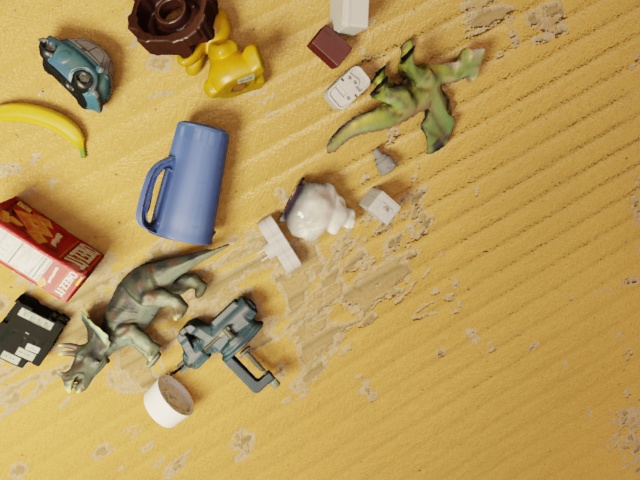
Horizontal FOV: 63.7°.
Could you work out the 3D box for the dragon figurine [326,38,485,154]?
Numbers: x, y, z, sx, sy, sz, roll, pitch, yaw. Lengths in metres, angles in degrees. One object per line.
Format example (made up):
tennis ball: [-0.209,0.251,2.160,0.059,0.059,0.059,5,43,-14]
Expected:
dragon figurine: [0.214,-0.290,1.156,0.240,0.123,0.410,40,90,-24]

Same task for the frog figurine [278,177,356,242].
frog figurine: [0.003,-0.057,1.135,0.159,0.121,0.139,25,75,-4]
